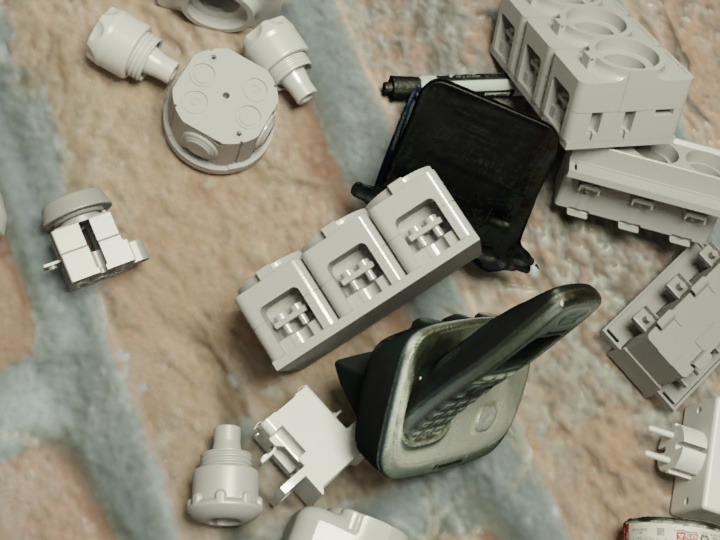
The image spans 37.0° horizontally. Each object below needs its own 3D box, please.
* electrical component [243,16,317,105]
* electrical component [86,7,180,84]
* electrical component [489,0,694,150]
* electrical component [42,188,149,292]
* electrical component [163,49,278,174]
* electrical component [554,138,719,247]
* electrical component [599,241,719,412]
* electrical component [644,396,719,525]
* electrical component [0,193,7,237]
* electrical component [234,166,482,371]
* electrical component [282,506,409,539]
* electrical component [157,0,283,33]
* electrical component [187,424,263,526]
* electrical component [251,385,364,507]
[{"bbox_3d":[-0.056,-0.152,0.795,0.043,0.043,0.062,-32,84,-21],"label":"electrical component"},{"bbox_3d":[-0.160,-0.156,0.769,0.062,0.043,0.043,29,68,-4],"label":"electrical component"},{"bbox_3d":[0.169,-0.158,0.805,0.089,0.061,0.150,-5,40,-16],"label":"electrical component"},{"bbox_3d":[-0.183,-0.021,0.718,0.066,0.048,0.055,-22,86,-20],"label":"electrical component"},{"bbox_3d":[-0.099,-0.113,0.766,0.080,0.051,0.080,4,71,-13],"label":"electrical component"},{"bbox_3d":[0.212,-0.067,0.809,0.121,0.063,0.078,15,38,1],"label":"electrical component"},{"bbox_3d":[0.250,0.035,0.802,0.121,0.063,0.078,-39,86,-22],"label":"electrical component"},{"bbox_3d":[0.240,0.133,0.776,0.076,0.047,0.083,18,69,-8],"label":"electrical component"},{"bbox_3d":[-0.262,-0.054,0.690,0.051,0.080,0.080,-18,78,-14],"label":"electrical component"},{"bbox_3d":[0.000,0.000,0.706,0.150,0.089,0.061,-33,82,3],"label":"electrical component"},{"bbox_3d":[-0.005,0.191,0.690,0.095,0.053,0.059,24,68,-6],"label":"electrical component"},{"bbox_3d":[-0.102,-0.215,0.799,0.089,0.050,0.055,11,70,-11],"label":"electrical component"},{"bbox_3d":[-0.087,0.132,0.694,0.048,0.048,0.062,5,64,-13],"label":"electrical component"},{"bbox_3d":[-0.034,0.115,0.711,0.081,0.042,0.063,-38,81,-27],"label":"electrical component"}]
